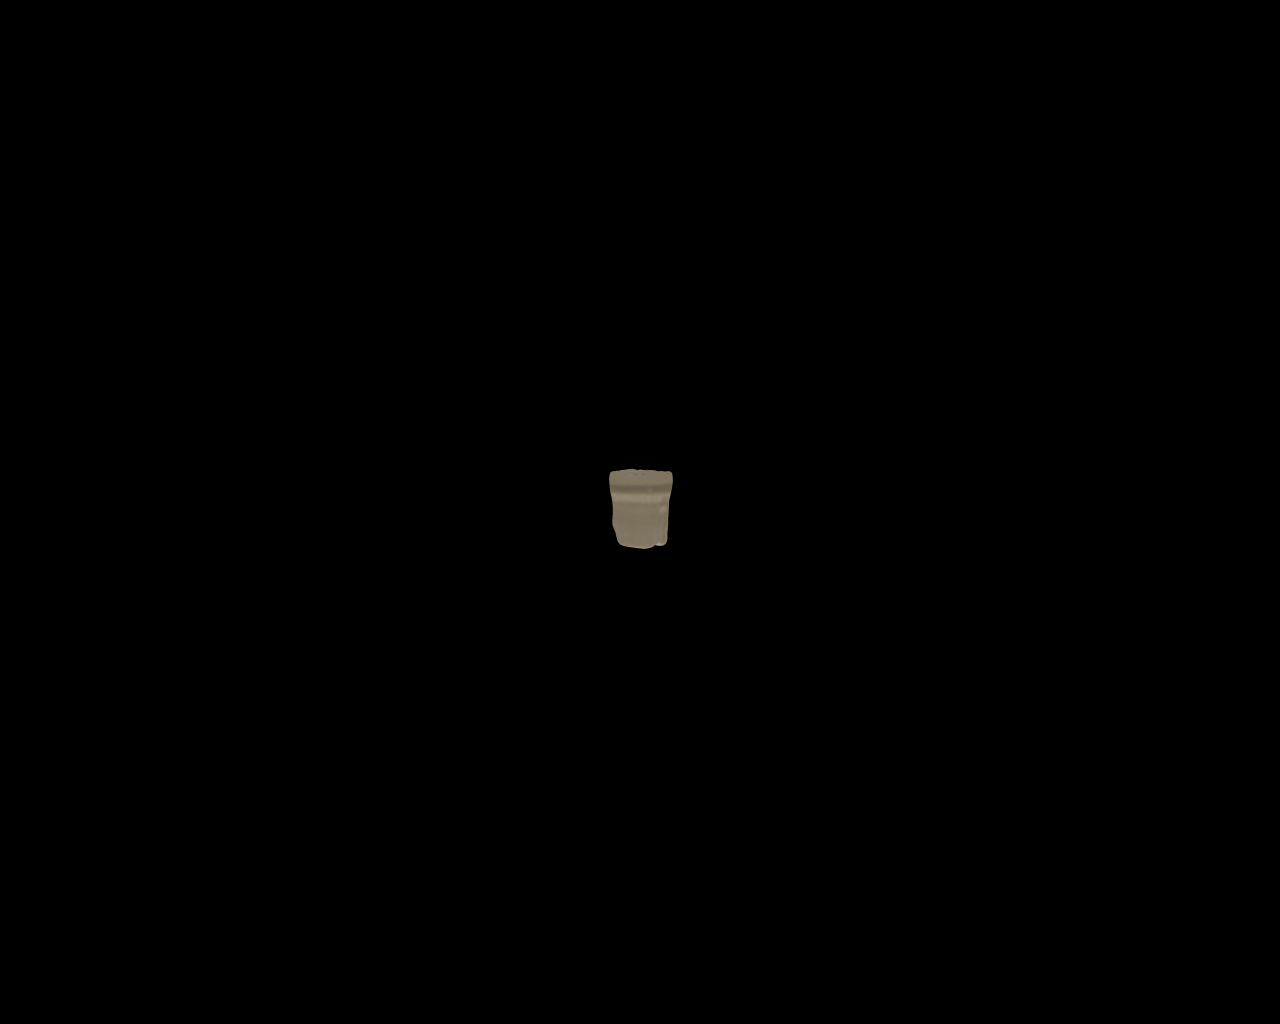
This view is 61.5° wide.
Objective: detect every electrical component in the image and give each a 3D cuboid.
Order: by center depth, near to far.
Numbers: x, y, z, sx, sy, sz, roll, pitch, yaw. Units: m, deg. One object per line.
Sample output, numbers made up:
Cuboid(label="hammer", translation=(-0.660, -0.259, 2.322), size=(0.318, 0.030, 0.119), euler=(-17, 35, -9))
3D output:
Cuboid(label="electrical component", translation=(0.001, -0.003, 0.650), size=(0.040, 0.046, 0.040), euler=(0, 5, 0))
